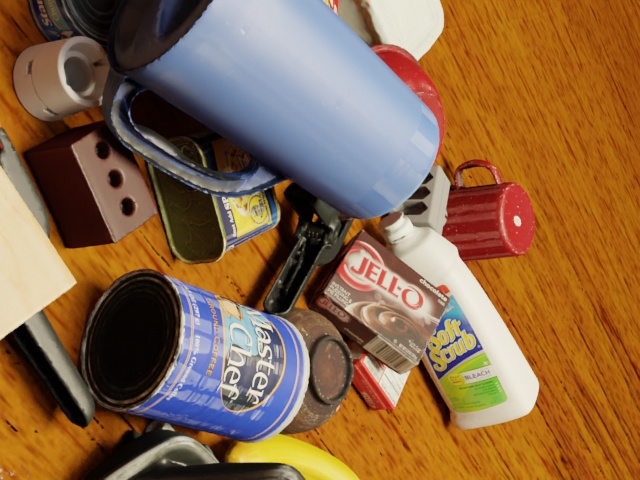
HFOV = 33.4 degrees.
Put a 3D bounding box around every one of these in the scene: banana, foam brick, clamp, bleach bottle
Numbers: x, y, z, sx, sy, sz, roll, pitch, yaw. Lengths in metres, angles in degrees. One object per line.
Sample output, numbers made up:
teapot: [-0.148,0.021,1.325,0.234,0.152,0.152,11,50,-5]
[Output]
banana: [-0.017,0.195,0.904,0.197,0.070,0.037,32,92,-39]
foam brick: [-0.162,-0.040,0.759,0.052,0.051,0.078,-42,117,-47]
clamp: [-0.211,0.029,0.696,0.164,0.036,0.210,17,71,-47]
bleach bottle: [0.126,0.079,1.089,0.250,0.103,0.068,56,36,-22]
clamp: [-0.006,0.001,0.942,0.171,0.039,0.120,-18,129,-69]

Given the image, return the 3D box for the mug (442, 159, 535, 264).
mug: [0.181,-0.031,1.172,0.093,0.082,0.117,-17,98,-52]

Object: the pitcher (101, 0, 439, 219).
pitcher: [-0.031,-0.107,0.777,0.242,0.149,0.145,35,48,-36]

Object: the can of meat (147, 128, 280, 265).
can of meat: [-0.083,-0.042,0.858,0.083,0.058,0.102,-29,108,-52]

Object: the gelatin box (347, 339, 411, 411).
gelatin box: [0.059,0.110,1.039,0.073,0.030,0.089,57,45,-32]

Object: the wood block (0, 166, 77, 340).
wood block: [-0.242,-0.033,0.592,0.090,0.091,0.206,-41,108,-39]

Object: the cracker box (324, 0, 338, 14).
cracker box: [-0.045,-0.245,0.851,0.164,0.072,0.213,-88,162,-45]

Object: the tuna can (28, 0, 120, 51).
tuna can: [-0.170,-0.179,0.784,0.086,0.034,0.086,10,77,-51]

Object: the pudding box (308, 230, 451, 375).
pudding box: [0.057,0.058,1.000,0.113,0.039,0.090,39,51,-7]

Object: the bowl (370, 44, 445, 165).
bowl: [0.069,-0.101,1.014,0.161,0.055,0.162,-22,123,-39]

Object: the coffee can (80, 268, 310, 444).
coffee can: [-0.090,0.089,0.791,0.140,0.103,0.103,26,65,-47]

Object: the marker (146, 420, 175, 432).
marker: [-0.097,0.186,0.836,0.121,0.020,0.020,58,45,-29]
